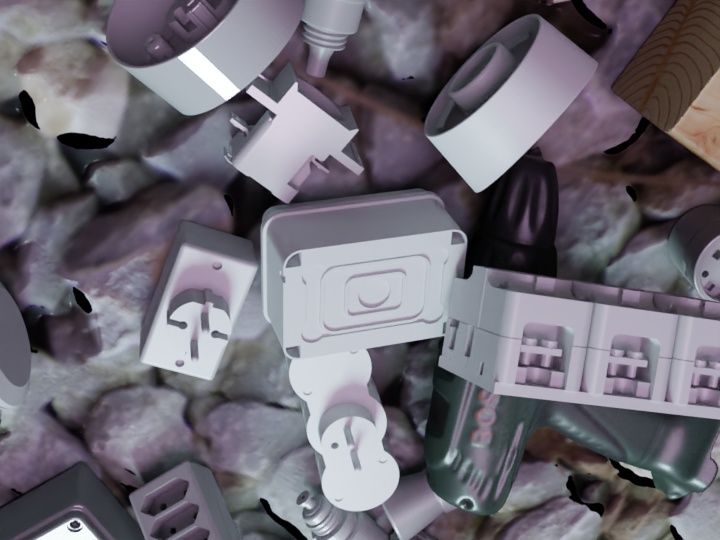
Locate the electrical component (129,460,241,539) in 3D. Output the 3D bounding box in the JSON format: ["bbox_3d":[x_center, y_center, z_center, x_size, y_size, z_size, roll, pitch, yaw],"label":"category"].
[{"bbox_3d":[-0.103,0.179,0.715,0.047,0.083,0.075,-31,155,5],"label":"electrical component"}]

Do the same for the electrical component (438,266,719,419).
[{"bbox_3d":[0.132,0.039,0.604,0.150,0.089,0.061,8,92,-15],"label":"electrical component"}]

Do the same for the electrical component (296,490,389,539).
[{"bbox_3d":[-0.014,0.179,0.745,0.040,0.040,0.078,-40,116,9],"label":"electrical component"}]

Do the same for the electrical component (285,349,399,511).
[{"bbox_3d":[-0.009,0.099,0.689,0.052,0.073,0.138,-16,117,-3],"label":"electrical component"}]

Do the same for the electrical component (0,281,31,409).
[{"bbox_3d":[-0.226,0.044,0.620,0.051,0.080,0.080,-15,117,2],"label":"electrical component"}]

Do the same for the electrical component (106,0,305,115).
[{"bbox_3d":[-0.079,-0.131,0.555,0.099,0.099,0.064,-40,122,9],"label":"electrical component"}]

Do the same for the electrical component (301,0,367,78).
[{"bbox_3d":[-0.018,-0.137,0.596,0.035,0.035,0.061,10,116,-15],"label":"electrical component"}]

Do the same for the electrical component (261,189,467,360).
[{"bbox_3d":[0.000,0.000,0.640,0.113,0.057,0.078,-8,124,-16],"label":"electrical component"}]

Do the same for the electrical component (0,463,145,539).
[{"bbox_3d":[-0.198,0.202,0.712,0.109,0.056,0.108,-30,117,4],"label":"electrical component"}]

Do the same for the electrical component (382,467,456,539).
[{"bbox_3d":[0.048,0.155,0.745,0.065,0.044,0.044,-27,117,-3],"label":"electrical component"}]

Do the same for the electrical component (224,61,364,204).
[{"bbox_3d":[-0.040,-0.077,0.617,0.081,0.042,0.063,35,108,-22],"label":"electrical component"}]

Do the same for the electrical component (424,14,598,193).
[{"bbox_3d":[0.085,-0.092,0.604,0.064,0.099,0.099,40,103,-18],"label":"electrical component"}]

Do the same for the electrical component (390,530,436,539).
[{"bbox_3d":[0.044,0.229,0.752,0.056,0.089,0.050,38,104,-24],"label":"electrical component"}]

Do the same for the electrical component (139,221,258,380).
[{"bbox_3d":[-0.096,0.027,0.637,0.047,0.075,0.083,17,111,-18],"label":"electrical component"}]

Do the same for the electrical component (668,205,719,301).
[{"bbox_3d":[0.232,-0.011,0.696,0.055,0.047,0.055,-4,116,-9],"label":"electrical component"}]
